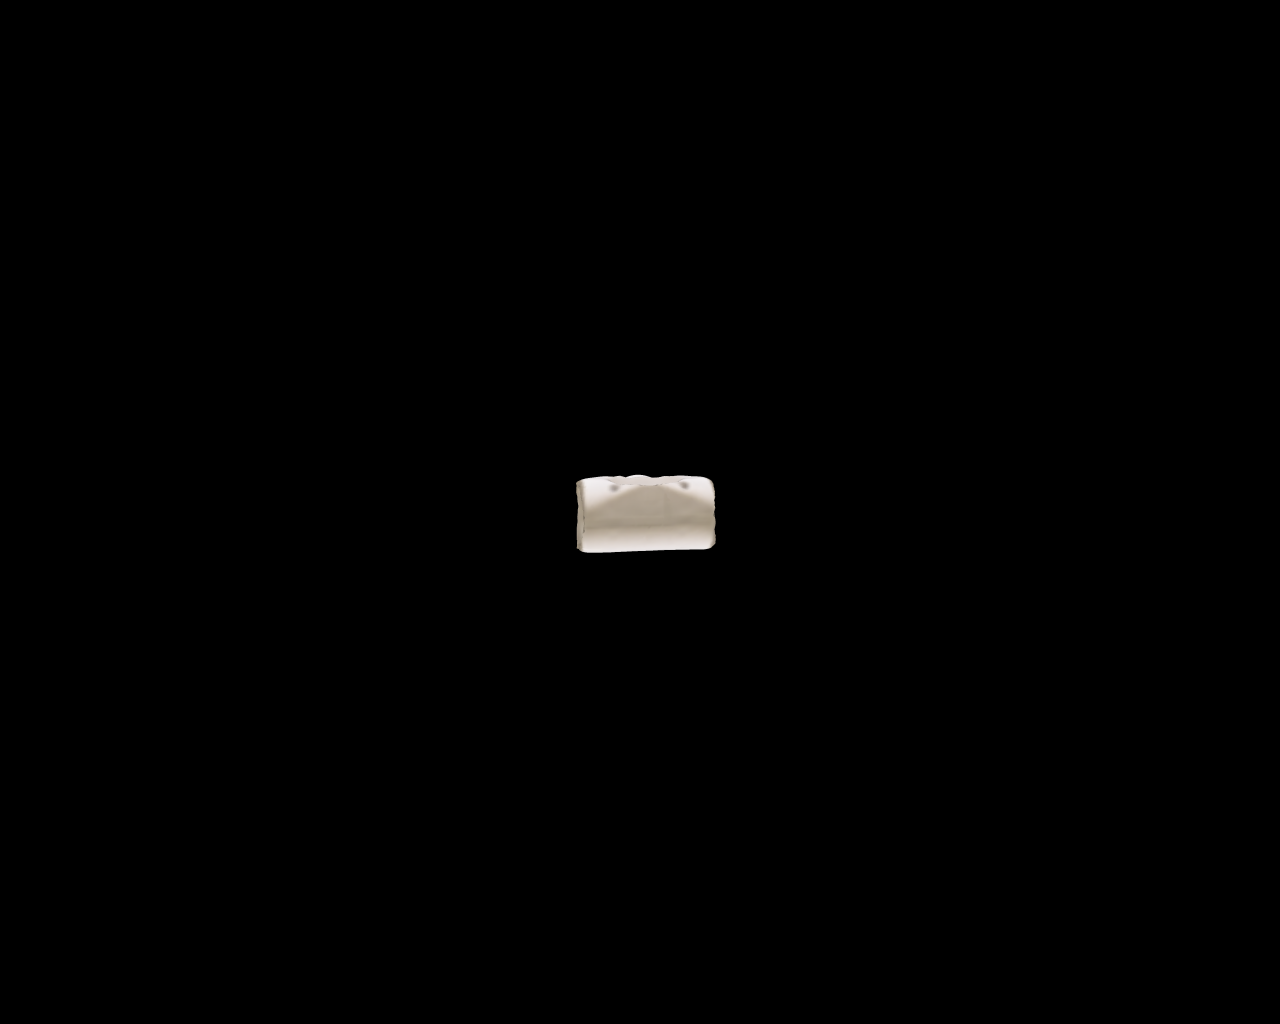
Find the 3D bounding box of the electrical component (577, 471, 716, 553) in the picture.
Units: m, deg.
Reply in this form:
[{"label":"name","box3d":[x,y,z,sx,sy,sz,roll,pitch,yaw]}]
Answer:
[{"label":"electrical component","box3d":[0.001,-0.003,0.650,0.077,0.044,0.079,-1,12,-7]}]
